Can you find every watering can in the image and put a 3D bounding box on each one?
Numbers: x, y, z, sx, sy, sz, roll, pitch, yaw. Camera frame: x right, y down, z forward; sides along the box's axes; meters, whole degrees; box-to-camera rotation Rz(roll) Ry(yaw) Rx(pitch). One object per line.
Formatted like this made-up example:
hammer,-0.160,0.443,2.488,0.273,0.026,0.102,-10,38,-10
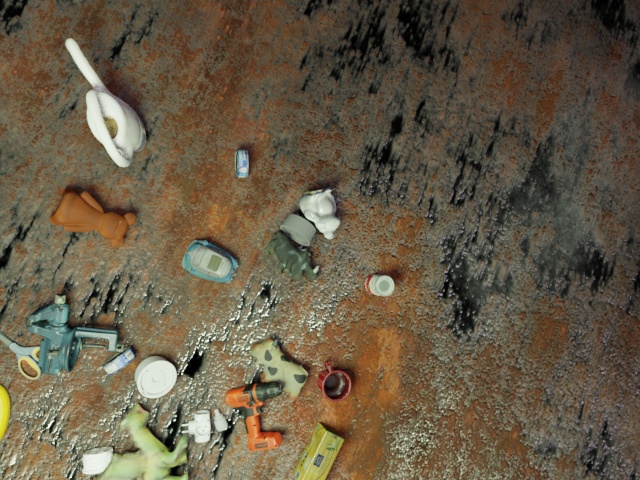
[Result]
watering can,-0.579,-0.362,1.410,0.104,0.347,0.225,-20,2,2

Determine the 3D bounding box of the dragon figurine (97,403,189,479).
dragon figurine,-0.471,0.654,1.380,0.243,0.415,0.120,3,-16,-21

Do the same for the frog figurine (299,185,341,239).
frog figurine,0.005,-0.081,1.609,0.122,0.159,0.139,-8,7,24
